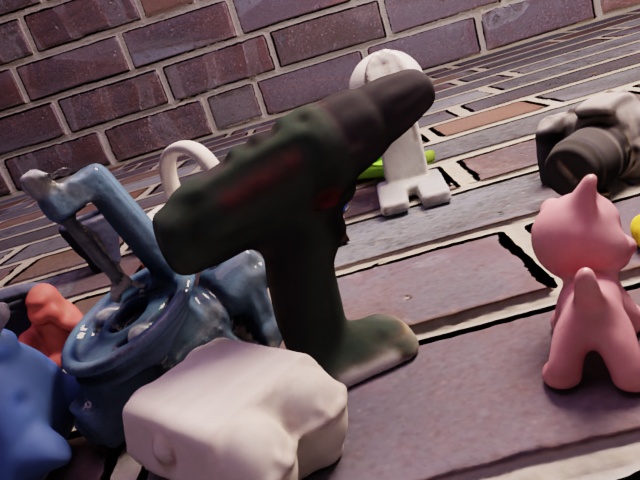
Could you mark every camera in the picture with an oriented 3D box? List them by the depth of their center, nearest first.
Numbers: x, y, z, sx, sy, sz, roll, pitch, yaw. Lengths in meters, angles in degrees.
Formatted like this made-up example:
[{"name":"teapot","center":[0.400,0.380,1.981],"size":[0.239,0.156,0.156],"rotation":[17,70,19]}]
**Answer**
[{"name":"camera","center":[0.305,-0.109,0.662],"size":[0.137,0.101,0.142],"rotation":[-29,21,-31]}]

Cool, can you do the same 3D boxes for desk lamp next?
[{"name":"desk lamp","center":[0.112,-0.169,0.829],"size":[0.118,0.214,0.203],"rotation":[-15,18,7]}]

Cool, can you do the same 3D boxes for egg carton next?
[{"name":"egg carton","center":[-0.058,0.119,0.375],"size":[0.149,0.069,0.107],"rotation":[0,25,42]}]

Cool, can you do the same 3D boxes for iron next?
[{"name":"iron","center":[-0.310,0.141,0.423],"size":[0.258,0.141,0.118],"rotation":[-17,18,0]}]

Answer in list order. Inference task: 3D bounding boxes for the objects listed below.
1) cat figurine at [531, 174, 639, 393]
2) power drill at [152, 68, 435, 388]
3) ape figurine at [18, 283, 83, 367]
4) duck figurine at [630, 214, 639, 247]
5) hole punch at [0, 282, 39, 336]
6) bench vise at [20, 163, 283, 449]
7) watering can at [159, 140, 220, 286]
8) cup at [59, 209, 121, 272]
[{"name":"cat figurine","center":[0.175,0.018,0.380],"size":[0.067,0.118,0.128],"rotation":[-8,20,26]},{"name":"power drill","center":[0.004,0.002,0.437],"size":[0.230,0.209,0.075],"rotation":[-21,19,-12]},{"name":"ape figurine","center":[-0.296,0.092,0.633],"size":[0.077,0.092,0.076],"rotation":[-12,19,16]},{"name":"duck figurine","center":[0.301,-0.039,0.481],"size":[0.077,0.086,0.105],"rotation":[-5,22,32]},{"name":"hole punch","center":[-0.379,0.096,0.700],"size":[0.109,0.091,0.100],"rotation":[-24,19,-18]},{"name":"bench vise","center":[-0.136,0.027,0.471],"size":[0.121,0.220,0.208],"rotation":[-4,22,35]},{"name":"watering can","center":[-0.112,-0.015,0.614],"size":[0.100,0.194,0.173],"rotation":[-9,20,23]},{"name":"cup","center":[-0.384,0.003,0.970],"size":[0.092,0.095,0.117],"rotation":[-32,23,-37]}]
